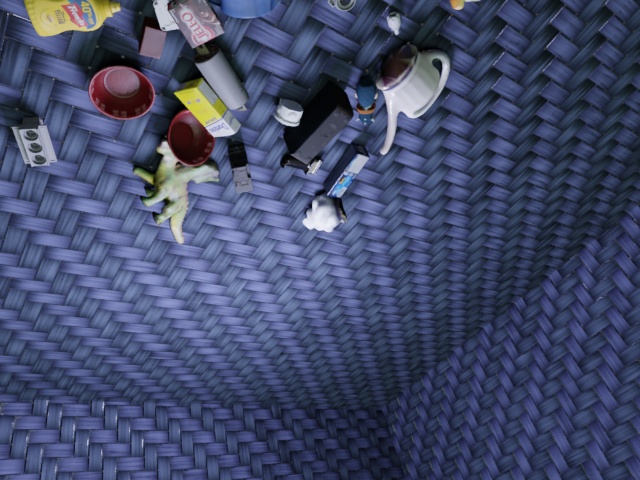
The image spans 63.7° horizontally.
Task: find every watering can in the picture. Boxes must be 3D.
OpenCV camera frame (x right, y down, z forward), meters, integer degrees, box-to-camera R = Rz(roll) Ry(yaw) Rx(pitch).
[{"bbox_3d":[0.248,-0.430,1.532,0.222,0.106,0.345,29,103,-42],"label":"watering can"}]

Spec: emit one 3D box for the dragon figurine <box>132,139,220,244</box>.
[{"bbox_3d":[-0.423,-0.161,1.607,0.243,0.125,0.401,-26,142,-4],"label":"dragon figurine"}]

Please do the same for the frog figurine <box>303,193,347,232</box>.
[{"bbox_3d":[0.006,-0.093,1.840,0.159,0.125,0.136,-18,108,12],"label":"frog figurine"}]
